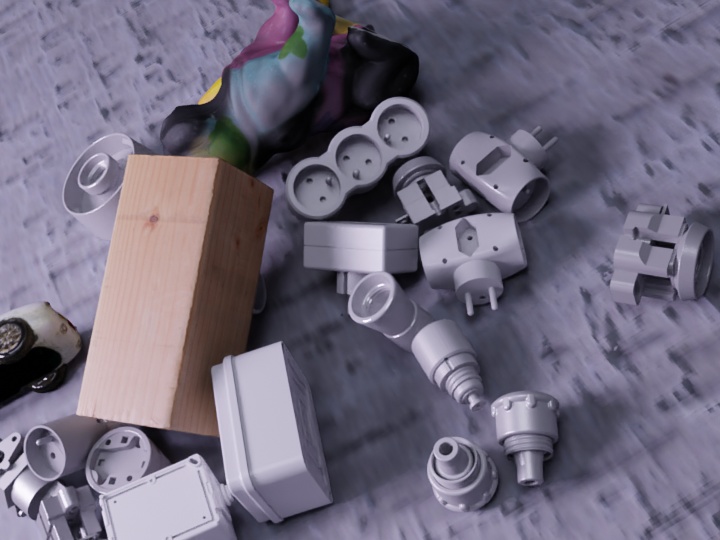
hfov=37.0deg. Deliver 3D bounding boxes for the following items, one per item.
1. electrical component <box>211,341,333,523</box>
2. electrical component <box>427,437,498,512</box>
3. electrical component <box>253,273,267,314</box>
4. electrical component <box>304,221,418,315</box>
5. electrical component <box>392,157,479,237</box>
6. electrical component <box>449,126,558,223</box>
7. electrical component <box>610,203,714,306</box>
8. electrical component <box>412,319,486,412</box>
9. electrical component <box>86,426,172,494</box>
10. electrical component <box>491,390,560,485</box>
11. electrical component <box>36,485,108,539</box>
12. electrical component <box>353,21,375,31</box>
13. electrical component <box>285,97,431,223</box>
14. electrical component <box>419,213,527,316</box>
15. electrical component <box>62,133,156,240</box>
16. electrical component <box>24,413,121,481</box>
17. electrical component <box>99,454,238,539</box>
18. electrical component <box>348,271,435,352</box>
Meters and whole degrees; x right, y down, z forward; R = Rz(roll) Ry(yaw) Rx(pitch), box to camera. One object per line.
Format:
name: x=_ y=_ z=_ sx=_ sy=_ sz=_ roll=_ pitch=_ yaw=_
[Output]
electrical component: x=-0.066 y=0.120 z=0.796 sx=0.057 sy=0.078 sz=0.113 roll=-18 pitch=53 yaw=5
electrical component: x=0.067 y=0.136 z=0.743 sx=0.048 sy=0.062 sz=0.048 roll=-10 pitch=55 yaw=15
electrical component: x=-0.108 y=0.020 z=0.905 sx=0.046 sy=0.040 sz=0.040 roll=-9 pitch=55 yaw=22
electrical component: x=0.000 y=0.000 z=0.868 sx=0.083 sy=0.047 sz=0.075 roll=5 pitch=96 yaw=38
electrical component: x=0.057 y=-0.060 z=0.892 sx=0.066 sy=0.048 sz=0.055 roll=-27 pitch=60 yaw=2
electrical component: x=0.127 y=-0.088 z=0.884 sx=0.079 sy=0.043 sz=0.077 roll=-41 pitch=53 yaw=-9
electrical component: x=0.223 y=-0.009 z=0.785 sx=0.057 sy=0.058 sz=0.078 roll=11 pitch=61 yaw=30
electrical component: x=0.069 y=0.072 z=0.799 sx=0.040 sy=0.040 sz=0.078 roll=-31 pitch=52 yaw=-1
electrical component: x=-0.176 y=0.156 z=0.834 sx=0.055 sy=0.047 sz=0.055 roll=-10 pitch=55 yaw=15
electrical component: x=0.117 y=0.118 z=0.749 sx=0.048 sy=0.048 sz=0.062 roll=-8 pitch=62 yaw=16
electrical component: x=-0.216 y=0.201 z=0.813 sx=0.048 sy=0.066 sz=0.055 roll=-15 pitch=64 yaw=-30
electrical component: x=-0.019 y=-0.224 z=1.034 sx=0.065 sy=0.044 sz=0.044 roll=17 pitch=65 yaw=24
electrical component: x=-0.004 y=-0.090 z=0.925 sx=0.138 sy=0.073 sz=0.052 roll=-37 pitch=89 yaw=-7
electrical component: x=0.091 y=0.000 z=0.838 sx=0.077 sy=0.043 sz=0.079 roll=-14 pitch=54 yaw=12
electrical component: x=-0.229 y=-0.078 z=1.018 sx=0.099 sy=0.064 sz=0.099 roll=-19 pitch=53 yaw=26
electrical component: x=-0.221 y=0.134 z=0.853 sx=0.043 sy=0.081 sz=0.043 roll=4 pitch=99 yaw=29
electrical component: x=-0.133 y=0.185 z=0.793 sx=0.096 sy=0.061 sz=0.061 roll=-23 pitch=52 yaw=-4
electrical component: x=0.027 y=0.035 z=0.825 sx=0.044 sy=0.065 sz=0.044 roll=-24 pitch=48 yaw=29
